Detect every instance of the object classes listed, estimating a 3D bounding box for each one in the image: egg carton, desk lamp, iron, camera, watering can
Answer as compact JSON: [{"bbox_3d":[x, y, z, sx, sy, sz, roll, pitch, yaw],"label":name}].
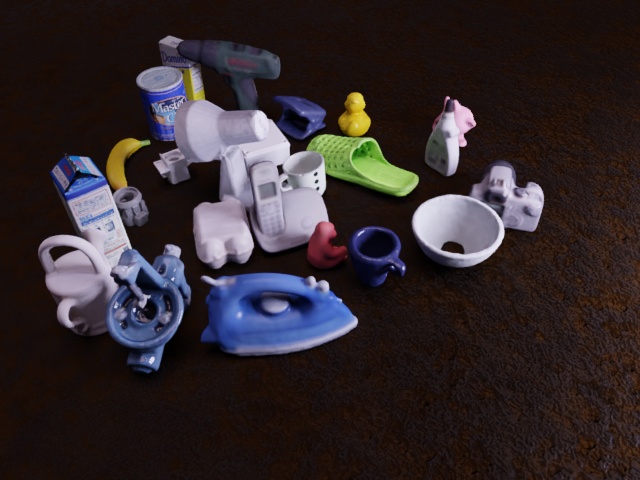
[{"bbox_3d":[-0.187,-0.016,1.094,0.107,0.069,0.150,-12,47,-10],"label":"egg carton"},{"bbox_3d":[-0.173,-0.173,1.146,0.203,0.214,0.118,12,47,13],"label":"desk lamp"},{"bbox_3d":[-0.066,0.100,0.927,0.258,0.141,0.118,-3,46,-2],"label":"iron"},{"bbox_3d":[0.371,-0.103,1.143,0.143,0.101,0.137,12,47,13],"label":"camera"},{"bbox_3d":[-0.393,0.057,0.940,0.101,0.194,0.172,-14,47,-12],"label":"watering can"}]

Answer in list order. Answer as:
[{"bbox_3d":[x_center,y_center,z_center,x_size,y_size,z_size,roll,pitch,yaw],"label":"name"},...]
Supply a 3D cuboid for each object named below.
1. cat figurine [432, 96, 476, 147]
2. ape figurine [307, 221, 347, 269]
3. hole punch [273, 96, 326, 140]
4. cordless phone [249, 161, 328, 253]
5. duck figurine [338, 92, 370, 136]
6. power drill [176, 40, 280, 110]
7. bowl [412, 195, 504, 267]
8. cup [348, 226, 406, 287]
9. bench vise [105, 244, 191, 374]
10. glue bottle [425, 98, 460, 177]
[{"bbox_3d":[0.305,-0.274,1.301,0.067,0.118,0.127,-7,46,-6],"label":"cat figurine"},{"bbox_3d":[0.010,0.004,1.054,0.076,0.092,0.077,-22,49,-19],"label":"ape figurine"},{"bbox_3d":[-0.049,-0.307,1.360,0.108,0.091,0.101,34,55,30],"label":"hole punch"},{"bbox_3d":[-0.061,-0.074,1.066,0.148,0.185,0.094,-20,48,-17],"label":"cordless phone"},{"bbox_3d":[0.082,-0.305,1.358,0.077,0.086,0.104,3,46,4],"label":"duck figurine"},{"bbox_3d":[-0.205,-0.367,1.340,0.229,0.209,0.075,-1,46,1],"label":"power drill"},{"bbox_3d":[0.251,-0.004,1.068,0.167,0.075,0.167,-1,46,1],"label":"bowl"},{"bbox_3d":[0.104,0.044,1.010,0.092,0.095,0.117,-33,53,-27],"label":"cup"},{"bbox_3d":[-0.280,0.073,0.903,0.121,0.220,0.207,-8,46,-6],"label":"bench vise"},{"bbox_3d":[0.265,-0.221,1.211,0.037,0.173,0.078,-28,51,-23],"label":"glue bottle"}]
